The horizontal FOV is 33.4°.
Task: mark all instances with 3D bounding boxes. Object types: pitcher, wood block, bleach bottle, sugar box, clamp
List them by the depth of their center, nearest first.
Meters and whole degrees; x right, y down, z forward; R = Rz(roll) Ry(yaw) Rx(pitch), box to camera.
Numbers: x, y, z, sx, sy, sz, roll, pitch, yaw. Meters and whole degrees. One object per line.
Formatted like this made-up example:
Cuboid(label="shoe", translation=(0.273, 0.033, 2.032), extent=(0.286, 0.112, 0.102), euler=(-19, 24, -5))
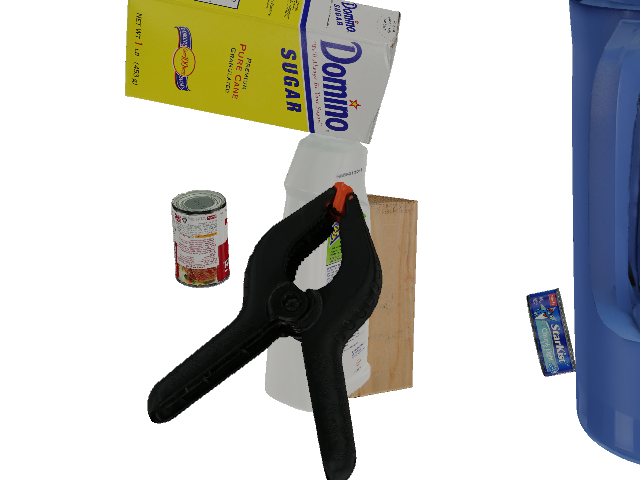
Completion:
Cuboid(label="pitcher", translation=(0.184, -0.007, 0.539), extent=(0.149, 0.243, 0.145), euler=(-4, 18, -6))
Cuboid(label="clamp", translation=(-0.006, 0.050, 0.594), extent=(0.120, 0.171, 0.039), euler=(27, -16, 15))
Cuboid(label="sugar box", translation=(-0.041, -0.125, 0.724), extent=(0.176, 0.048, 0.093), euler=(12, -40, -1))
Cuboid(label="bleach bottle", translation=(0.006, 0.010, 0.881), extent=(0.068, 0.251, 0.102), euler=(17, 24, 29))
Cuboid(label="wood block", translation=(0.043, 0.056, 1.168), extent=(0.090, 0.206, 0.091), euler=(-5, 10, -36))

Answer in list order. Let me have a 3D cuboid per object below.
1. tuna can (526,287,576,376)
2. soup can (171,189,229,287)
Cuboid(label="tuna can", translation=(0.232, 0.092, 1.071), extent=(0.034, 0.086, 0.086), euler=(-12, -3, 12))
Cuboid(label="soup can", translation=(-0.146, -0.003, 1.303), extent=(0.068, 0.102, 0.068), euler=(0, 26, 0))
